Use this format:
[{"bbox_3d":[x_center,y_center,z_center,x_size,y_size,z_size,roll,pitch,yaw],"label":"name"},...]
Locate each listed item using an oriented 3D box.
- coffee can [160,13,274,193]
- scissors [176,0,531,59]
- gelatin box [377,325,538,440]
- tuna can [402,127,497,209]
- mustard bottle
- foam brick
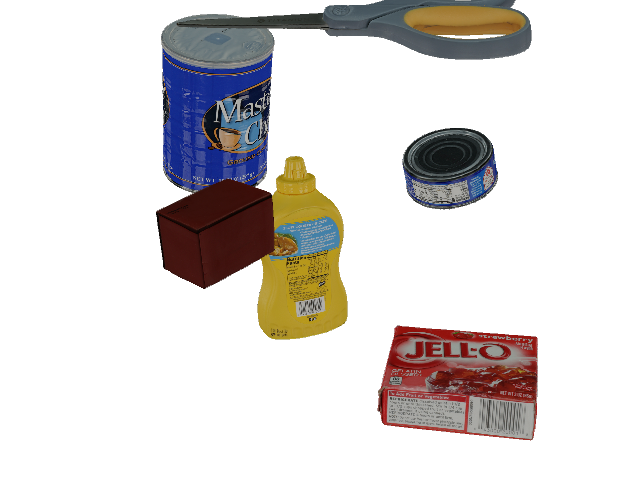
[{"bbox_3d":[-0.098,-0.128,1.006,0.103,0.140,0.103,3,36,-3],"label":"coffee can"},{"bbox_3d":[0.026,-0.136,0.621,0.202,0.016,0.096,11,41,20],"label":"scissors"},{"bbox_3d":[0.083,0.082,0.630,0.089,0.030,0.073,4,25,10],"label":"gelatin box"},{"bbox_3d":[0.119,-0.068,0.987,0.086,0.034,0.086,-10,37,8],"label":"tuna can"},{"bbox_3d":[-0.022,0.005,1.126,0.096,0.192,0.058,-10,22,-18],"label":"mustard bottle"},{"bbox_3d":[-0.081,-0.007,0.833,0.053,0.051,0.078,22,38,40],"label":"foam brick"}]
